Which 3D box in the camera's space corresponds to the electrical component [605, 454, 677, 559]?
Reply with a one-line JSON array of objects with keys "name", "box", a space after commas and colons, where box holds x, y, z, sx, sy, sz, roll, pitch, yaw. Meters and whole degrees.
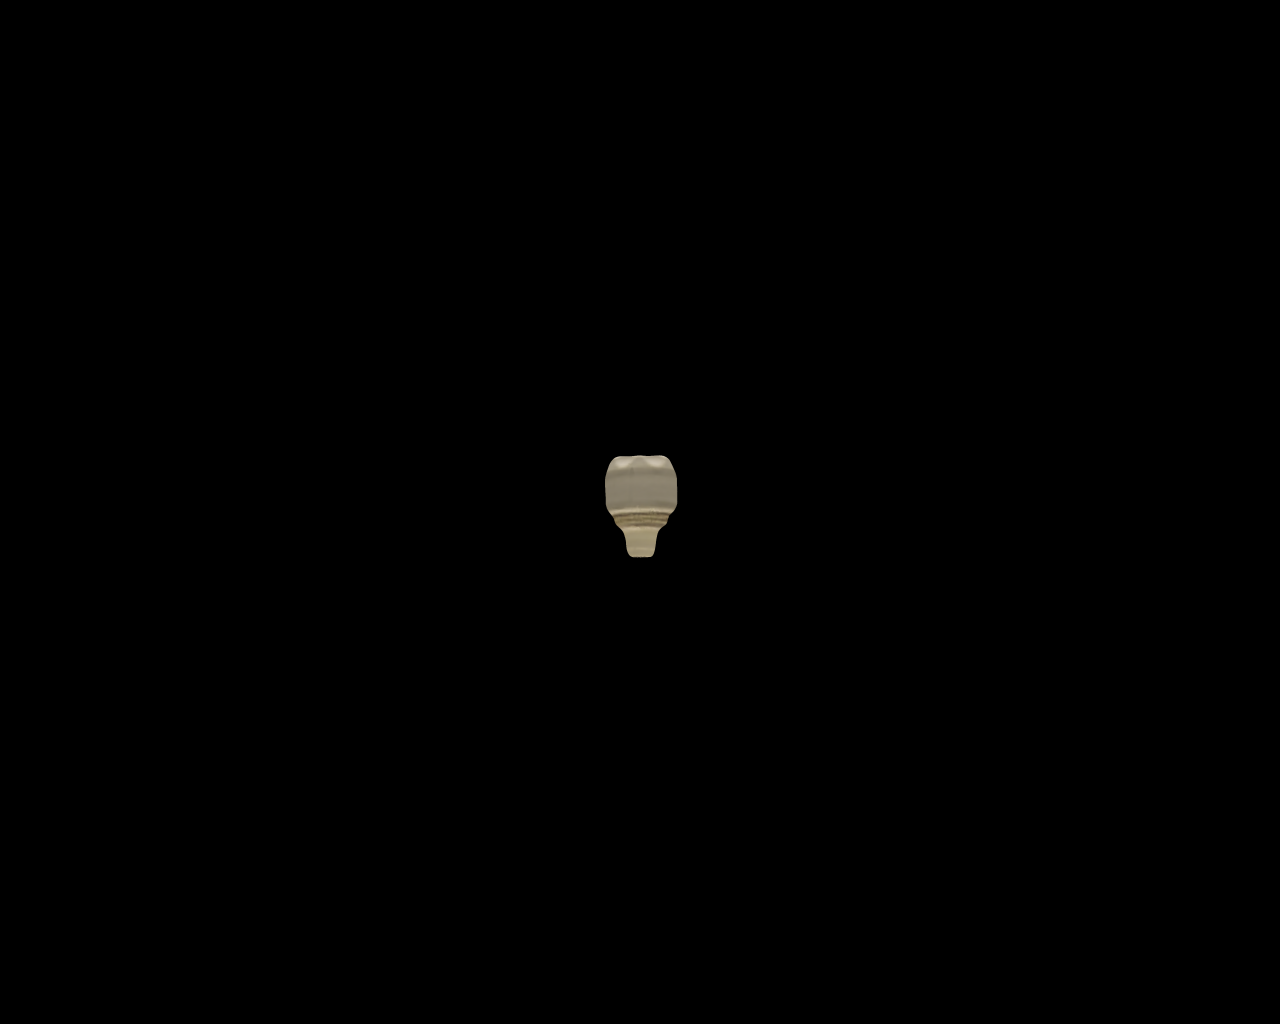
[{"name": "electrical component", "box": [0.001, -0.003, 0.650, 0.043, 0.062, 0.043, 0, -6, 0]}]
